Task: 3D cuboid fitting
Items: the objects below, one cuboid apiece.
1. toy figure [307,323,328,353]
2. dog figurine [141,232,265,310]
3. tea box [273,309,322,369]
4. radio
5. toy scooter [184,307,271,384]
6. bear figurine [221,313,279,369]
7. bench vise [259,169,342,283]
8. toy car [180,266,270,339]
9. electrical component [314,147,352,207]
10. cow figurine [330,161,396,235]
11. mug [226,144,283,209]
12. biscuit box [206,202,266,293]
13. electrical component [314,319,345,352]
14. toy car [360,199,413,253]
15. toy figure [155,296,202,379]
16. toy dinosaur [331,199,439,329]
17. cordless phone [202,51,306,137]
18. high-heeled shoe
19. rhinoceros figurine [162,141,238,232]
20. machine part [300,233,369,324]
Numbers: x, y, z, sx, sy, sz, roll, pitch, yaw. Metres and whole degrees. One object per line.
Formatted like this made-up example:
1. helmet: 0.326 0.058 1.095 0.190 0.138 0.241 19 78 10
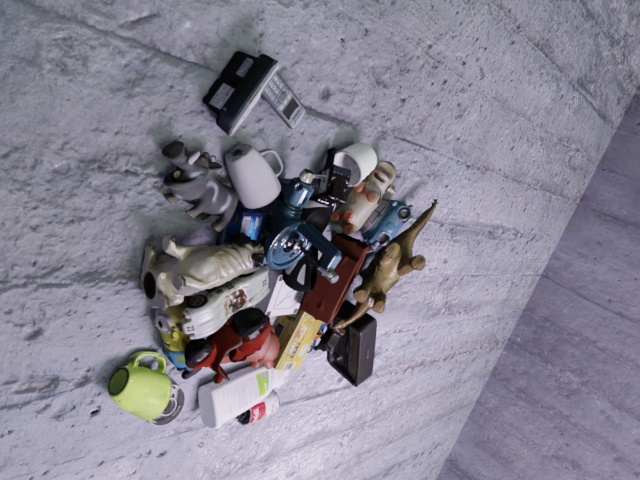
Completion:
1. toy figure: -0.009 0.224 1.411 0.064 0.058 0.154 15 106 -53
2. dog figurine: -0.212 0.057 0.983 0.190 0.172 0.121 -3 77 -45
3. tea box: -0.067 0.234 1.340 0.098 0.068 0.169 21 98 -54
4. radio: 0.086 0.287 1.504 0.073 0.131 0.229 -28 135 -34
5. toy scooter: -0.176 0.218 1.063 0.184 0.075 0.135 -27 135 -25
6. bear figurine: -0.159 0.229 1.214 0.195 0.132 0.120 97 -4 -75
7. bench vise: -0.034 -0.015 1.061 0.223 0.241 0.128 -53 148 11
8. toy car: -0.177 0.115 1.021 0.202 0.056 0.073 -34 137 -37
9. electrical component: 0.029 -0.136 1.169 0.048 0.075 0.119 17 74 -25
10. cow figurine: 0.114 -0.103 1.283 0.195 0.085 0.127 -54 168 9
11. mug: -0.120 -0.130 1.004 0.109 0.081 0.107 -40 132 -14
12. biscuit box: -0.170 0.024 1.072 0.059 0.063 0.202 -5 118 -47
13. electrical component: 0.022 0.255 1.441 0.045 0.102 0.078 46 57 -11
14. toy car: 0.152 -0.048 1.364 0.161 0.103 0.109 -47 -179 -18
15. toy figure: -0.271 0.186 1.059 0.089 0.082 0.179 -46 139 -43
16. toy dinosaur: 0.188 0.058 1.420 0.471 0.105 0.198 -47 -175 -9
17. cordless phone: -0.103 -0.228 0.953 0.146 0.089 0.184 -56 148 -3
18. high-heeled shoe: -0.002 -0.004 1.177 0.249 0.145 0.086 -49 144 -10
19. rhinoceros figurine: -0.207 -0.094 0.933 0.112 0.073 0.190 -51 144 -8
20. machine part: 0.035 0.086 1.274 0.201 0.087 0.201 -63 172 7
